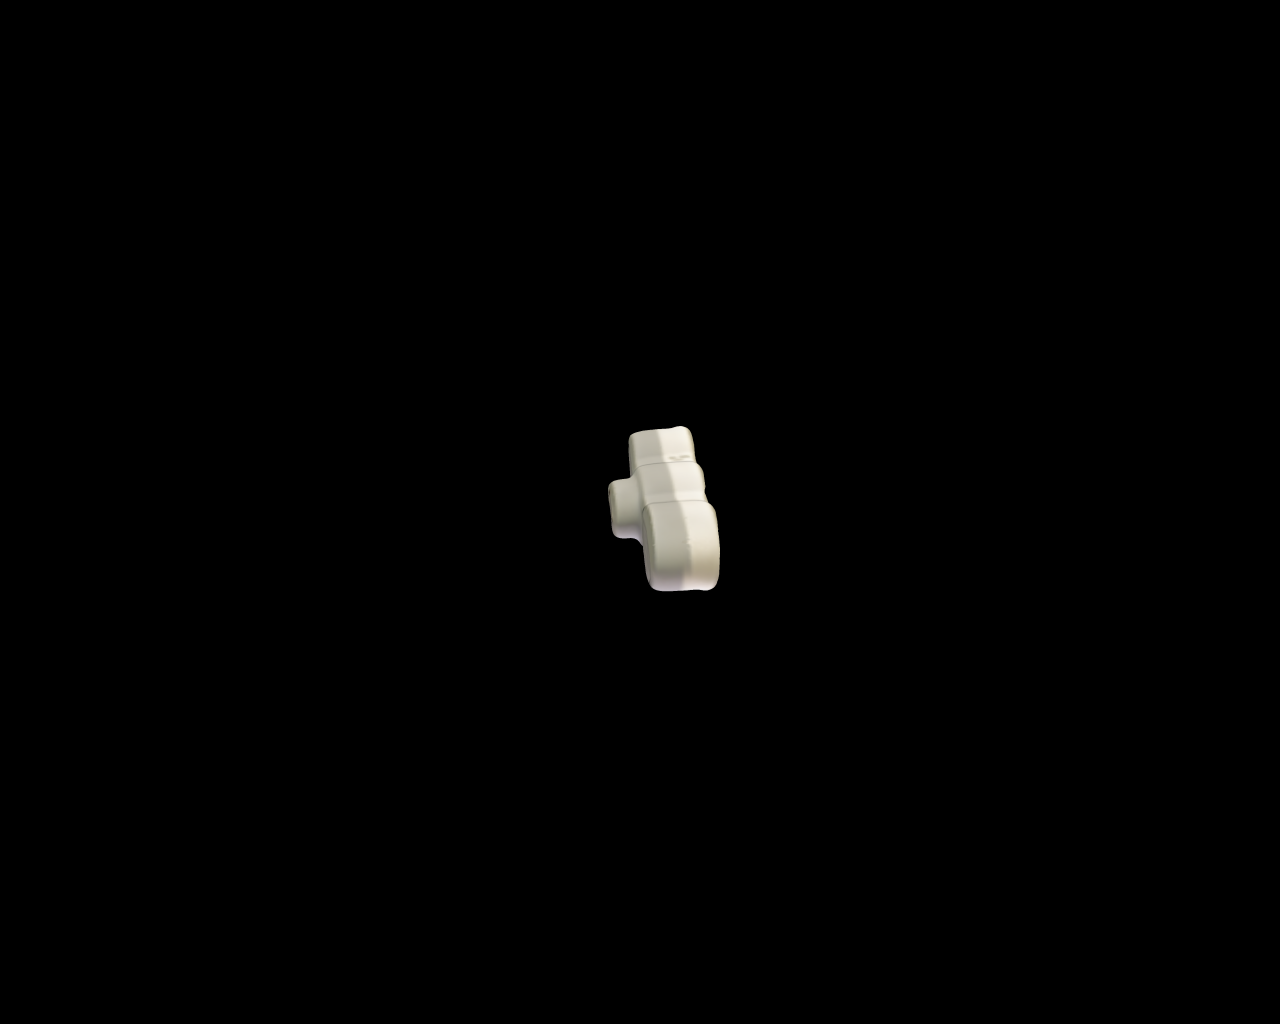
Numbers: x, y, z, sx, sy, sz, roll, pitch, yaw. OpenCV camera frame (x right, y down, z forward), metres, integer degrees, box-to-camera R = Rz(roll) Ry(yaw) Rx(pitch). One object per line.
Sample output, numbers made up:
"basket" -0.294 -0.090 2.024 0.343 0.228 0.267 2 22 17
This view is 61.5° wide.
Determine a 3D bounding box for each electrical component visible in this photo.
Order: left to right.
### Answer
"electrical component" 0.001 -0.003 0.650 0.074 0.052 0.138 -3 34 -5
